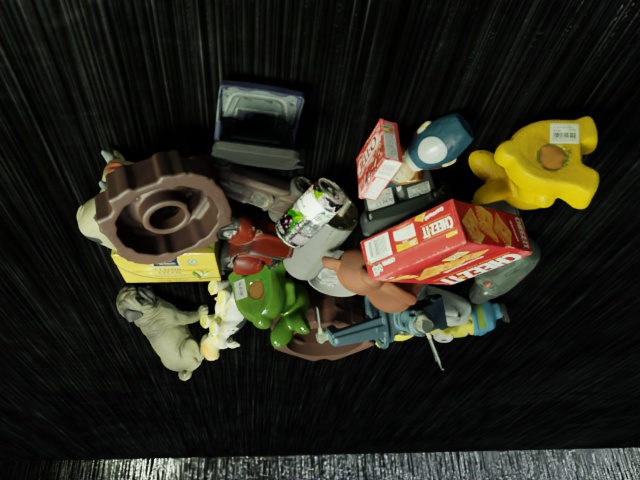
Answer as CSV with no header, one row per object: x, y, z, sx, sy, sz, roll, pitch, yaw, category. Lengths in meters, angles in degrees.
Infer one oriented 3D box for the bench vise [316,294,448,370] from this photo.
0.114,0.164,1.034,0.241,0.224,0.128,-13,106,-11,bench vise

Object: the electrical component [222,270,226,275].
-0.210,0.046,1.008,0.094,0.021,0.063,-12,146,14,electrical component

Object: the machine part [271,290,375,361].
0.008,0.191,1.195,0.201,0.087,0.201,-31,138,34,machine part

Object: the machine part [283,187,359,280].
-0.002,-0.003,0.897,0.079,0.079,0.243,10,145,-20,machine part

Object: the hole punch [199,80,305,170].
-0.081,-0.141,0.686,0.142,0.092,0.116,3,177,-13,hole punch

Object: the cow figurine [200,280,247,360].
-0.186,0.162,1.089,0.098,0.068,0.167,1,112,-41,cow figurine

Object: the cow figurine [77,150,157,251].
-0.290,-0.058,0.789,0.195,0.085,0.127,-27,146,34,cow figurine

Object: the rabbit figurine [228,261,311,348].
-0.069,0.117,1.037,0.121,0.159,0.170,-32,153,23,rabbit figurine

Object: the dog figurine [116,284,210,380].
-0.330,0.188,1.093,0.121,0.172,0.190,-35,144,25,dog figurine

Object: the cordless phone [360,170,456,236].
0.157,-0.029,0.870,0.147,0.089,0.184,-18,149,22,cordless phone

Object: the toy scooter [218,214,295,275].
-0.100,0.011,0.895,0.135,0.075,0.183,6,156,-3,toy scooter

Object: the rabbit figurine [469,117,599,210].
0.299,-0.084,0.767,0.162,0.122,0.173,-6,166,10,rabbit figurine

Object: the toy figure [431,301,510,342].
0.324,0.173,1.197,0.180,0.089,0.082,-16,145,5,toy figure

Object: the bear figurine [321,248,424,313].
0.098,0.045,0.896,0.120,0.132,0.195,16,163,37,bear figurine

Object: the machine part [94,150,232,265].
-0.207,-0.042,0.719,0.179,0.056,0.179,-17,147,-12,machine part

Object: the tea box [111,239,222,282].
-0.258,0.022,0.926,0.170,0.068,0.098,-1,148,-1,tea box

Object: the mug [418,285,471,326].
0.262,0.143,1.117,0.107,0.080,0.110,9,-172,-11,mug

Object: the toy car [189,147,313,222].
-0.104,-0.075,0.802,0.202,0.053,0.089,16,146,-29,toy car

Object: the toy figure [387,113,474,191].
0.137,-0.117,0.748,0.154,0.064,0.058,-33,161,33,toy figure

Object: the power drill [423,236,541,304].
0.285,0.063,1.021,0.207,0.086,0.232,13,148,-16,power drill
